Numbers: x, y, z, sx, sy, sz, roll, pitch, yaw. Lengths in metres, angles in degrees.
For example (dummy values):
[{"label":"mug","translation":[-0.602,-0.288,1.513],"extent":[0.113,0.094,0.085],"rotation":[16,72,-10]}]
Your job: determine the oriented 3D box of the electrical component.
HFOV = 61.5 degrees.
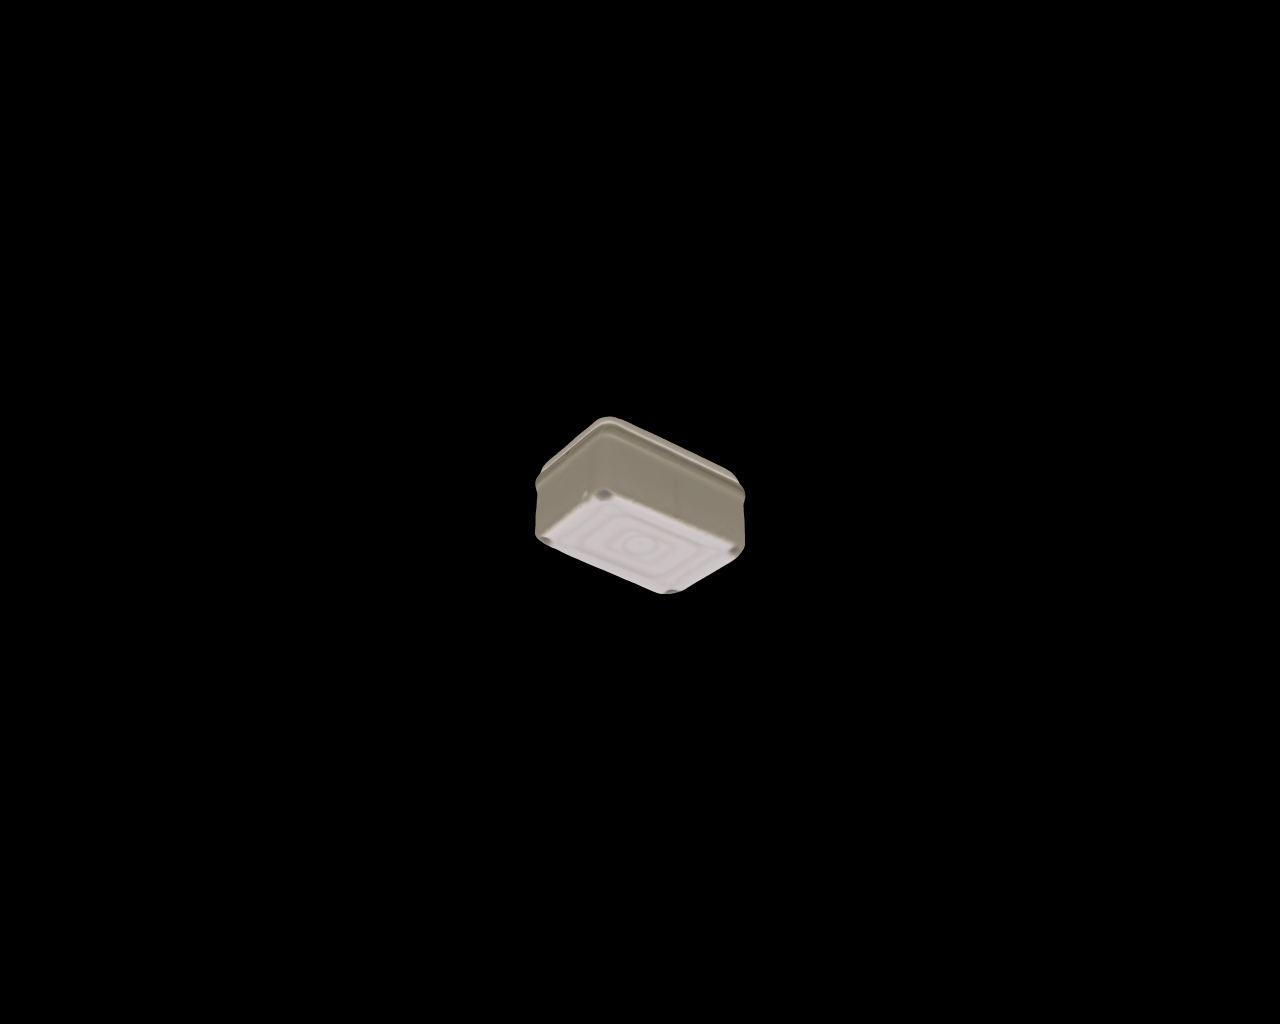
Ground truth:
[{"label":"electrical component","translation":[0.001,-0.003,0.650],"extent":[0.113,0.057,0.078],"rotation":[24,-41,-31]}]
